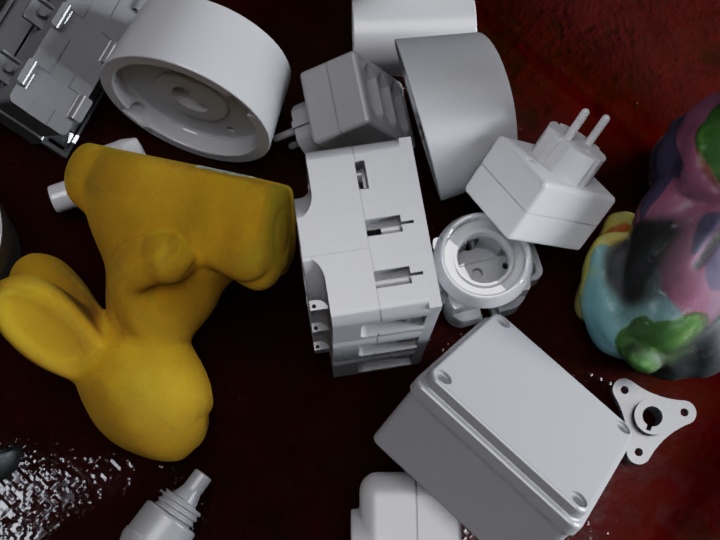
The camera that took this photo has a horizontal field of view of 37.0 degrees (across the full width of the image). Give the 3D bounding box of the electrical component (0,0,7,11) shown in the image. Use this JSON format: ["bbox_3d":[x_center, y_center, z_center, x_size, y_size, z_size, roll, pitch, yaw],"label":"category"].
[{"bbox_3d":[-0.238,-0.216,0.704,0.099,0.064,0.099,0,87,5],"label":"electrical component"}]

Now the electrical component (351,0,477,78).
[{"bbox_3d":[0.033,-0.168,0.691,0.077,0.044,0.079,-2,74,-1],"label":"electrical component"}]

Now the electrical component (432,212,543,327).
[{"bbox_3d":[0.071,-0.001,0.638,0.078,0.057,0.058,-15,75,-5],"label":"electrical component"}]

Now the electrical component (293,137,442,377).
[{"bbox_3d":[0.000,0.000,0.589,0.062,0.150,0.089,-9,75,-4],"label":"electrical component"}]

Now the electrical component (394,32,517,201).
[{"bbox_3d":[0.053,-0.093,0.643,0.064,0.099,0.099,-13,75,-10],"label":"electrical component"}]

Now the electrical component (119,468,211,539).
[{"bbox_3d":[-0.107,0.141,0.609,0.035,0.035,0.061,35,74,9],"label":"electrical component"}]

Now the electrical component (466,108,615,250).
[{"bbox_3d":[0.112,-0.057,0.604,0.076,0.066,0.047,-58,48,26],"label":"electrical component"}]

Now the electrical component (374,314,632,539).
[{"bbox_3d":[0.080,0.090,0.584,0.109,0.109,0.056,42,120,10],"label":"electrical component"}]

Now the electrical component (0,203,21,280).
[{"bbox_3d":[-0.251,-0.012,0.635,0.099,0.064,0.099,0,74,-1],"label":"electrical component"}]

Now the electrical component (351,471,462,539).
[{"bbox_3d":[0.025,0.161,0.594,0.059,0.053,0.095,0,74,-1],"label":"electrical component"}]

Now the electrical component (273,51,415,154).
[{"bbox_3d":[-0.017,-0.091,0.663,0.077,0.066,0.047,-19,73,24],"label":"electrical component"}]

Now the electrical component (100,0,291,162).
[{"bbox_3d":[-0.093,-0.119,0.646,0.108,0.108,0.060,19,69,5],"label":"electrical component"}]

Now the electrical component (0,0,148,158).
[{"bbox_3d":[-0.181,-0.142,0.665,0.079,0.063,0.121,36,73,-34],"label":"electrical component"}]

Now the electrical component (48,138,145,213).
[{"bbox_3d":[-0.158,-0.053,0.658,0.062,0.043,0.043,-19,76,-5],"label":"electrical component"}]
